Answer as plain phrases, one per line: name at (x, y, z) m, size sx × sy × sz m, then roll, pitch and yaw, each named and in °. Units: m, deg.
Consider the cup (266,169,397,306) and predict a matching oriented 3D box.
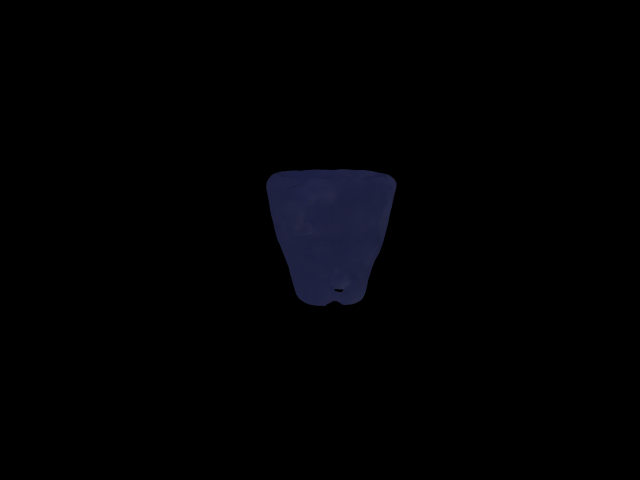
cup at (0.004, 0.001, 0.400) m, size 0.091 × 0.095 × 0.118 m, roll 4°, pitch 12°, yaw 19°
